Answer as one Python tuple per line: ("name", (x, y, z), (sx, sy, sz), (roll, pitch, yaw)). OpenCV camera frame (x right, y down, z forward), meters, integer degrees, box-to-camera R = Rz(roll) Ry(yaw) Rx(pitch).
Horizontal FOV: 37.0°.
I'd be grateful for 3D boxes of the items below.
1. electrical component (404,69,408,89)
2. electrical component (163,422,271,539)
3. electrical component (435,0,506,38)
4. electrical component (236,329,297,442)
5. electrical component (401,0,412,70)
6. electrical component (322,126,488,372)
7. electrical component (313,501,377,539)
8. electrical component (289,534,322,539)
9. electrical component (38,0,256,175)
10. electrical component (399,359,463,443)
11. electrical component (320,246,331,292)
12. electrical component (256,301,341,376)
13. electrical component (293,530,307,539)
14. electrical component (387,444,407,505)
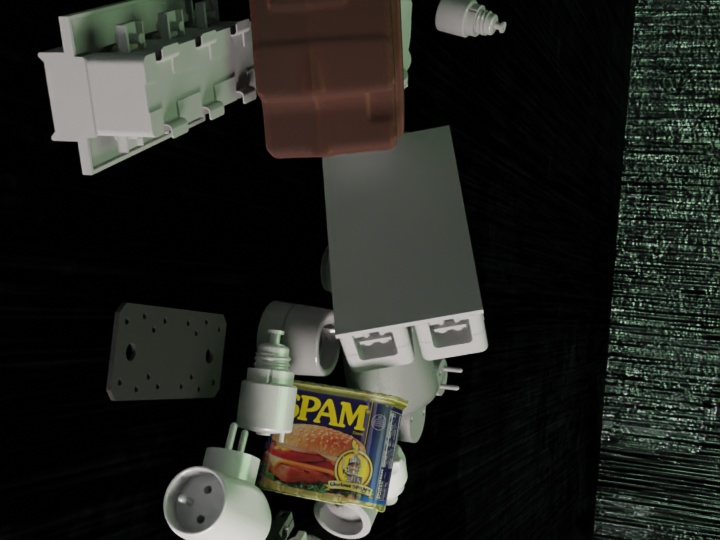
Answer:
("electrical component", (-0.003, -0.132, 0.830), (0.080, 0.080, 0.051), (-52, 147, -56))
("electrical component", (-0.088, 0.141, 0.708), (0.077, 0.043, 0.079), (53, 45, -61))
("electrical component", (0.116, -0.265, 1.136), (0.040, 0.078, 0.040), (-50, 151, -41))
("electrical component", (-0.064, 0.082, 0.764), (0.040, 0.040, 0.078), (23, 72, -69))
("electrical component", (0.022, -0.192, 0.936), (0.079, 0.043, 0.077), (53, 45, -61))
("electrical component", (0.033, -0.017, 0.833), (0.060, 0.105, 0.186), (73, 9, -50))
("electrical component", (-0.010, 0.153, 0.909), (0.073, 0.052, 0.138), (-61, 149, -49))
("electrical component", (-0.038, 0.238, 0.863), (0.055, 0.045, 0.045), (55, 44, -60))
("electrical component", (-0.107, -0.105, 0.577), (0.121, 0.063, 0.078), (-45, 135, -61))
("electrical component", (0.065, 0.105, 1.072), (0.052, 0.074, 0.138), (59, 40, -57))
("electrical component", (0.000, 0.000, 0.900), (0.045, 0.055, 0.045), (5, 90, -70))
("electrical component", (-0.044, 0.052, 0.802), (0.055, 0.047, 0.055), (5, 90, -70))
("electrical component", (-0.071, 0.250, 0.749), (0.121, 0.063, 0.078), (-53, 143, -55))
("electrical component", (0.024, 0.197, 1.025), (0.043, 0.043, 0.062), (-61, 150, -48))
